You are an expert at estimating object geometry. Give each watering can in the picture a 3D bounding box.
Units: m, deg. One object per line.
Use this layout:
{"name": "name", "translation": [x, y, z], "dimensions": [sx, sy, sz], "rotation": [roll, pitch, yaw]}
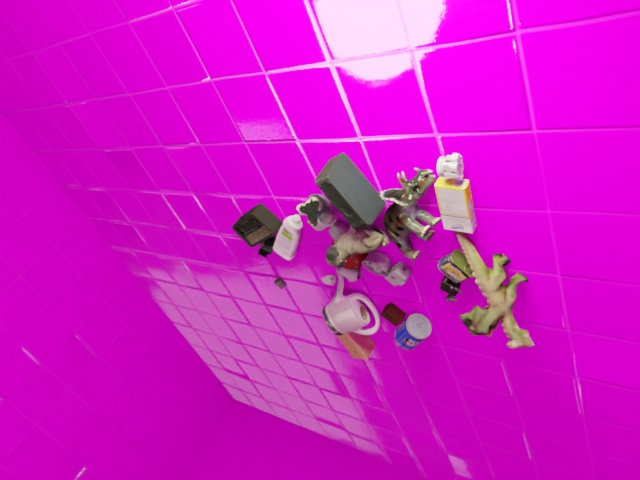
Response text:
{"name": "watering can", "translation": [0.101, 0.273, 2.144], "dimensions": [0.222, 0.106, 0.344], "rotation": [-28, 107, 26]}

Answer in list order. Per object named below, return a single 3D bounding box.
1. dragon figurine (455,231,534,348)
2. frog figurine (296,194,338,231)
{"name": "dragon figurine", "translation": [0.502, 0.173, 1.552], "dimensions": [0.408, 0.247, 0.120], "rotation": [41, 150, -9]}
{"name": "frog figurine", "translation": [0.006, -0.093, 1.838], "dimensions": [0.138, 0.123, 0.158], "rotation": [21, 179, 30]}
